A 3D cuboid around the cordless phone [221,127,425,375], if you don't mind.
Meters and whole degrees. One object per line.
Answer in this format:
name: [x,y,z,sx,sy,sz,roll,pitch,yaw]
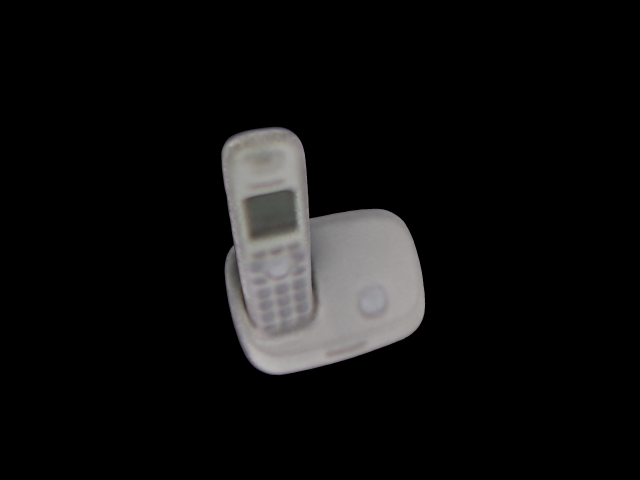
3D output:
cordless phone: [0.004,0.001,0.400,0.148,0.185,0.094,-15,46,-15]
